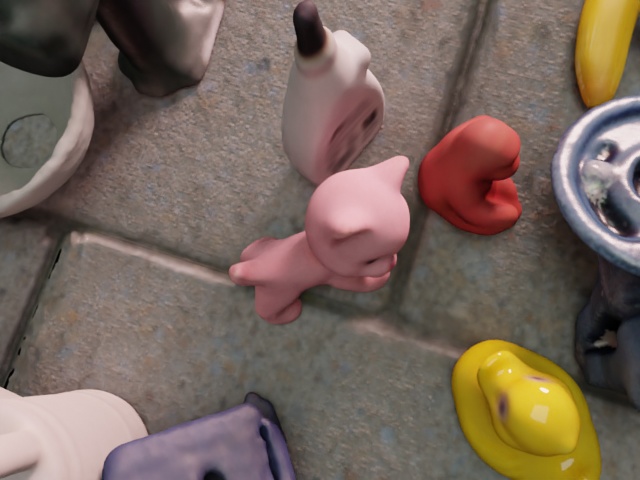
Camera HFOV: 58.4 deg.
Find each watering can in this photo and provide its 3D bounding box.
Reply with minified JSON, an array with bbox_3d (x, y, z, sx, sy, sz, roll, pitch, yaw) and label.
[{"bbox_3d":[-0.183,0.133,0.310,0.172,0.194,0.101,28,83,11],"label":"watering can"}]

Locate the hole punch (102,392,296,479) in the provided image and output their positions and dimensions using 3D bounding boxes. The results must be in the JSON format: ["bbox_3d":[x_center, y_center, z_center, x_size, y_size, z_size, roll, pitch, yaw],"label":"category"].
[{"bbox_3d":[-0.064,0.157,0.345,0.101,0.091,0.108,-20,77,2],"label":"hole punch"}]

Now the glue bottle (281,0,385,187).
[{"bbox_3d":[0.004,-0.089,0.346,0.037,0.173,0.078,41,86,13],"label":"glue bottle"}]

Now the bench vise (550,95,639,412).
[{"bbox_3d":[0.197,0.000,0.282,0.121,0.220,0.207,-19,77,3],"label":"bench vise"}]

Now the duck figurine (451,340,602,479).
[{"bbox_3d":[0.126,0.106,0.336,0.077,0.086,0.104,-38,77,-2],"label":"duck figurine"}]

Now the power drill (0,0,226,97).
[{"bbox_3d":[-0.129,-0.195,0.365,0.075,0.208,0.230,11,80,9],"label":"power drill"}]

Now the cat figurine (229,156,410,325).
[{"bbox_3d":[0.003,0.001,0.356,0.128,0.118,0.067,-23,76,1],"label":"cat figurine"}]

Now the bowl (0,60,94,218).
[{"bbox_3d":[-0.235,-0.086,0.423,0.167,0.075,0.167,-1,78,6],"label":"bowl"}]

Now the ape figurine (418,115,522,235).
[{"bbox_3d":[0.102,-0.047,0.368,0.076,0.092,0.078,12,80,9],"label":"ape figurine"}]
